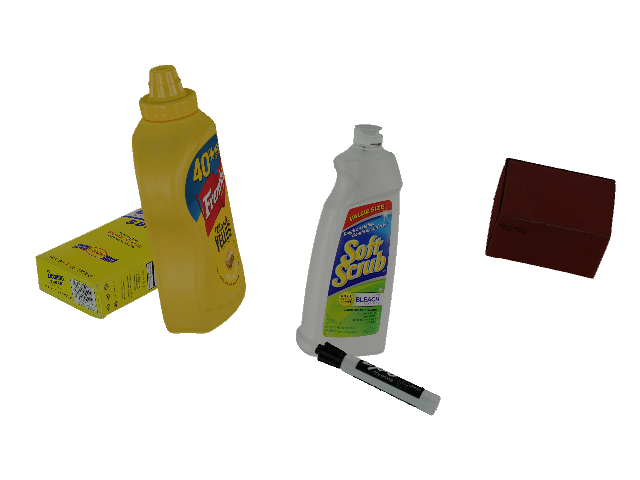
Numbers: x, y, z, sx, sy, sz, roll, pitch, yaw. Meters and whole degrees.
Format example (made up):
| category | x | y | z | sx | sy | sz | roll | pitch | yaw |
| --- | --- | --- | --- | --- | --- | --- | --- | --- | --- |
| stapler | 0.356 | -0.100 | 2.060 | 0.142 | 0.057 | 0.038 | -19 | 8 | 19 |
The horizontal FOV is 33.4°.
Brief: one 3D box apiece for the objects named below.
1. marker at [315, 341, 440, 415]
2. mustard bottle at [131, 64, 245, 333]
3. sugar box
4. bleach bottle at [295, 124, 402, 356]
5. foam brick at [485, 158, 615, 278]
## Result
| category | x | y | z | sx | sy | sz | roll | pitch | yaw |
| --- | --- | --- | --- | --- | --- | --- | --- | --- | --- |
| marker | 0.050 | 0.122 | 0.958 | 0.121 | 0.020 | 0.020 | 25 | 7 | 16 |
| mustard bottle | -0.100 | -0.034 | 0.786 | 0.058 | 0.191 | 0.096 | -1 | 25 | 17 |
| sugar box | -0.189 | 0.013 | 1.083 | 0.093 | 0.048 | 0.175 | 21 | 37 | 32 |
| bleach bottle | 0.033 | 0.000 | 1.160 | 0.102 | 0.251 | 0.068 | 0 | 17 | -15 |
| foam brick | 0.159 | -0.016 | 0.738 | 0.078 | 0.051 | 0.053 | 13 | -34 | 5 |
